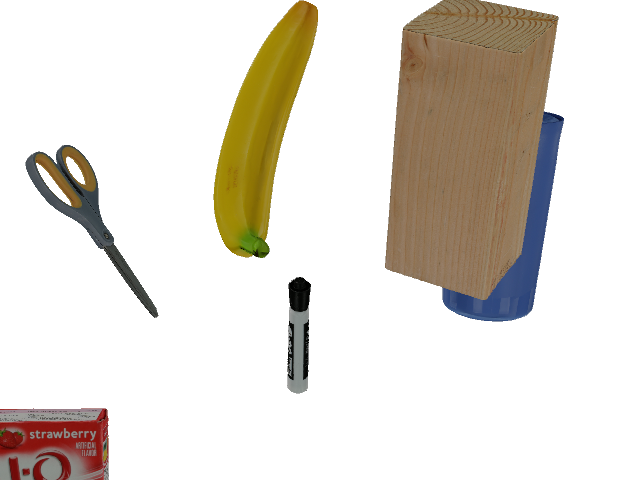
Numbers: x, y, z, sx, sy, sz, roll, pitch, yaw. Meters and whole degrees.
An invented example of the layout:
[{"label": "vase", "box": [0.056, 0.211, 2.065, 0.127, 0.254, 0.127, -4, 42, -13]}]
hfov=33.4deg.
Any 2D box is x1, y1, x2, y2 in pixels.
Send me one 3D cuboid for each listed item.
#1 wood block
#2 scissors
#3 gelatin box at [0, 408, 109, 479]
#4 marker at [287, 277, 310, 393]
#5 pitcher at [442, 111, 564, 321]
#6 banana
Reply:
[{"label": "wood block", "box": [0.114, -0.071, 0.826, 0.091, 0.206, 0.090, 18, 35, 24]}, {"label": "scissors", "box": [-0.221, -0.018, 1.086, 0.016, 0.201, 0.096, -28, 25, 25]}, {"label": "gelatin box", "box": [-0.153, 0.124, 0.542, 0.089, 0.073, 0.030, 0, 6, -4]}, {"label": "marker", "box": [-0.019, 0.082, 0.921, 0.020, 0.121, 0.020, 1, 36, -1]}, {"label": "pitcher", "box": [0.202, -0.032, 1.236, 0.149, 0.243, 0.145, -7, 17, -32]}, {"label": "banana", "box": [-0.036, -0.065, 0.695, 0.037, 0.197, 0.070, 30, -34, -35]}]
